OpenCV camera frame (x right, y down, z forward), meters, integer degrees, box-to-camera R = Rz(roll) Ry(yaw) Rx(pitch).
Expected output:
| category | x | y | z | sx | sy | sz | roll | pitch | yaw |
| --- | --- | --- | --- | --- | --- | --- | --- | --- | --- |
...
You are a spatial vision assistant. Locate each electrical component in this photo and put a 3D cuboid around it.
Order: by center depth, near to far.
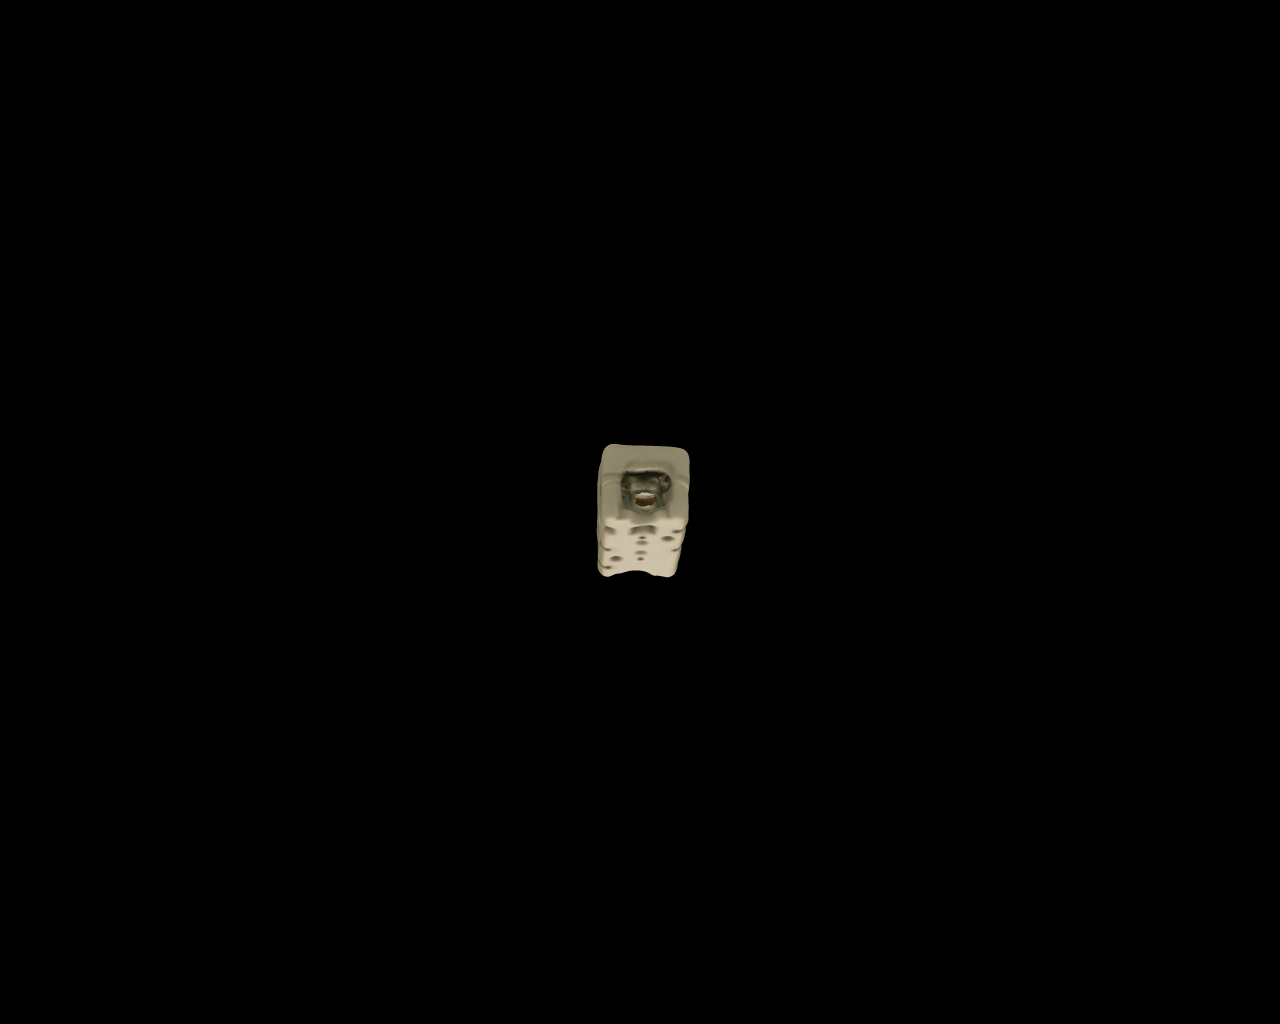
| category | x | y | z | sx | sy | sz | roll | pitch | yaw |
| --- | --- | --- | --- | --- | --- | --- | --- | --- | --- |
| electrical component | 0.001 | -0.003 | 0.650 | 0.050 | 0.056 | 0.089 | 2 | -27 | -3 |
